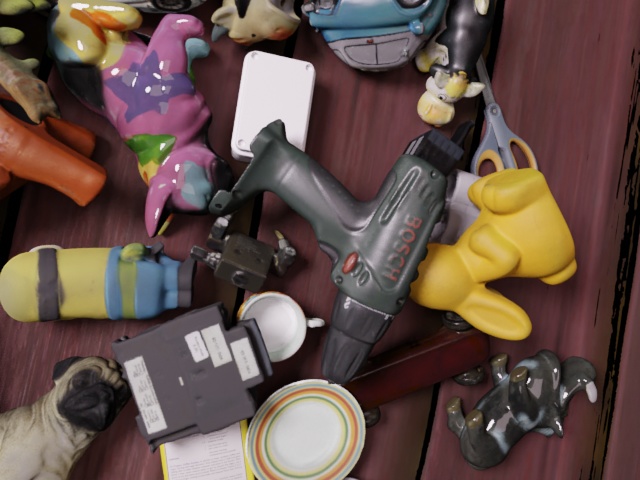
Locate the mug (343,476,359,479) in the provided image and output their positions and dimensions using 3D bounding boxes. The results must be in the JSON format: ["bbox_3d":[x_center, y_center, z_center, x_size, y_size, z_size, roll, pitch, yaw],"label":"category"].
[{"bbox_3d":[0.032,0.325,0.586,0.109,0.081,0.107,-6,100,-18],"label":"mug"}]

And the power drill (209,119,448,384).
[{"bbox_3d":[-0.001,-0.002,0.518,0.207,0.086,0.232,34,96,9],"label":"power drill"}]

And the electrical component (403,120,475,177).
[{"bbox_3d":[0.128,-0.097,0.620,0.048,0.075,0.119,33,86,-9],"label":"electrical component"}]

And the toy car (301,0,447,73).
[{"bbox_3d":[0.065,-0.239,0.598,0.162,0.109,0.102,-7,113,7],"label":"toy car"}]

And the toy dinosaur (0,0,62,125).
[{"bbox_3d":[-0.364,-0.263,0.459,0.471,0.105,0.198,43,56,9],"label":"toy dinosaur"}]

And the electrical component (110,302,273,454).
[{"bbox_3d":[-0.116,0.126,0.521,0.134,0.058,0.114,-18,91,-7],"label":"electrical component"}]

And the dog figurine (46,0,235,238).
[{"bbox_3d":[-0.180,-0.113,0.541,0.191,0.108,0.219,4,90,-13],"label":"dog figurine"}]

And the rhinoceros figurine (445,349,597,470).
[{"bbox_3d":[0.242,0.194,0.633,0.190,0.073,0.112,-33,93,-11],"label":"rhinoceros figurine"}]

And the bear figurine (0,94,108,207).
[{"bbox_3d":[-0.314,-0.034,0.510,0.131,0.120,0.196,27,105,-42],"label":"bear figurine"}]

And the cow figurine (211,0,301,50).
[{"bbox_3d":[-0.087,-0.294,0.568,0.127,0.085,0.195,-38,81,31],"label":"cow figurine"}]

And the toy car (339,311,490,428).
[{"bbox_3d":[0.101,0.144,0.616,0.202,0.053,0.089,-19,111,-10],"label":"toy car"}]

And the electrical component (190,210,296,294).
[{"bbox_3d":[-0.079,0.011,0.577,0.102,0.078,0.045,27,117,-5],"label":"electrical component"}]

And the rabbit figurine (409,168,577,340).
[{"bbox_3d":[0.165,0.021,0.565,0.173,0.122,0.162,-25,104,3],"label":"rabbit figurine"}]

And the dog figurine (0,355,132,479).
[{"bbox_3d":[-0.297,0.182,0.518,0.172,0.121,0.190,29,68,-13],"label":"dog figurine"}]

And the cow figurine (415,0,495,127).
[{"bbox_3d":[0.161,-0.219,0.620,0.068,0.098,0.167,8,86,-18],"label":"cow figurine"}]

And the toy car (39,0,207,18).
[{"bbox_3d":[-0.202,-0.266,0.542,0.202,0.056,0.073,-1,90,9],"label":"toy car"}]

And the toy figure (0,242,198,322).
[{"bbox_3d":[-0.216,0.041,0.534,0.180,0.089,0.082,2,80,-9],"label":"toy figure"}]
